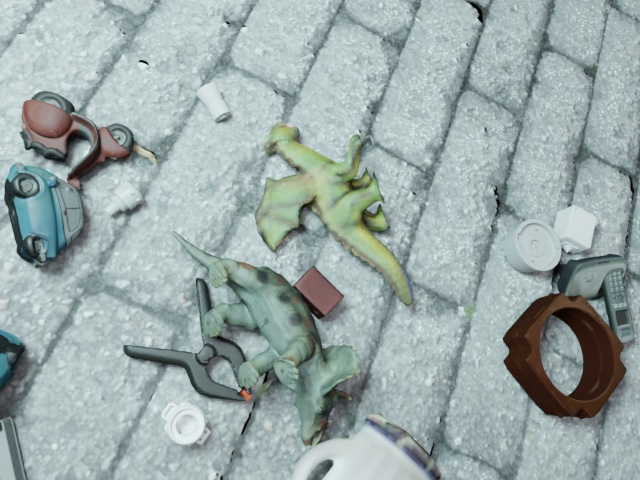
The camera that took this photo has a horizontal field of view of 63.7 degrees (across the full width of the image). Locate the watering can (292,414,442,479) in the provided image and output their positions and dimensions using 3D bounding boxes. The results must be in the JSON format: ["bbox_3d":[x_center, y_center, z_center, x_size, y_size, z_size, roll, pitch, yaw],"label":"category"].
[{"bbox_3d":[0.114,0.434,0.816,0.347,0.103,0.227,44,67,-4],"label":"watering can"}]

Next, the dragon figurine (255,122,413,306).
[{"bbox_3d":[0.003,-0.048,0.953,0.243,0.121,0.415,-16,76,-3],"label":"dragon figurine"}]
